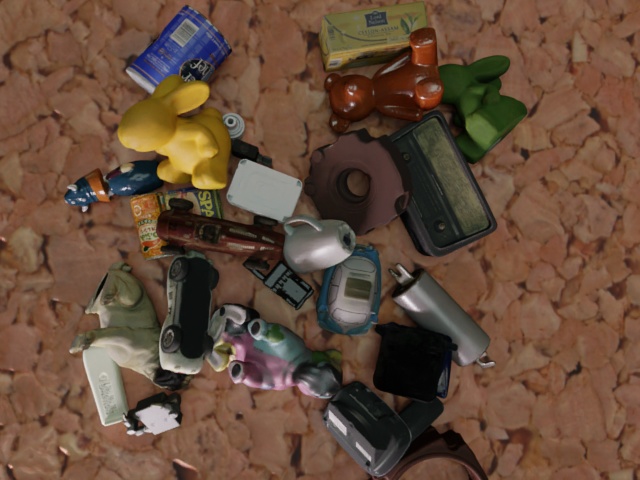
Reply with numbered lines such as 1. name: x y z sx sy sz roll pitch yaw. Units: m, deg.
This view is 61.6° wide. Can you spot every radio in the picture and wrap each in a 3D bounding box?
1. radio: 0.190 -0.090 0.924 0.131 0.073 0.229 -28 91 -6

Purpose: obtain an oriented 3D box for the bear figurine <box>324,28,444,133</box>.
1. bear figurine: 0.097 -0.251 0.875 0.196 0.132 0.120 -4 82 11

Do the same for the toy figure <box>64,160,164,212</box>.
1. toy figure: -0.337 -0.091 0.879 0.154 0.058 0.064 -14 113 -9

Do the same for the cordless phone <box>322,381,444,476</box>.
1. cordless phone: 0.111 0.288 0.912 0.184 0.088 0.147 -26 48 -32

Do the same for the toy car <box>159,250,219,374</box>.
1. toy car: -0.209 0.111 0.858 0.073 0.056 0.202 22 55 -39

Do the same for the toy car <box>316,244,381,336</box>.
1. toy car: 0.057 0.085 0.895 0.109 0.103 0.161 13 90 -6

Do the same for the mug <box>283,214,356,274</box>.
1. mug: -0.002 -0.003 0.870 0.109 0.107 0.081 55 41 -26

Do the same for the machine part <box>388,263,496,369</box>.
1. machine part: 0.207 0.132 0.922 0.079 0.079 0.243 -45 94 -5

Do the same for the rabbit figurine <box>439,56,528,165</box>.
1. rabbit figurine: 0.262 -0.246 0.917 0.159 0.121 0.170 -42 78 -8

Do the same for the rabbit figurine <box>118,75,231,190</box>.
1. rabbit figurine: -0.212 -0.161 0.797 0.122 0.173 0.162 26 100 35

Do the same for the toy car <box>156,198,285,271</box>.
1. toy car: -0.157 -0.007 0.841 0.202 0.053 0.089 12 87 0

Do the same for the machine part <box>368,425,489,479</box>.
1. machine part: 0.187 0.438 0.910 0.201 0.087 0.201 -29 92 -7

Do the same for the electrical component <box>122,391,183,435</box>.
1. electrical component: -0.269 0.285 0.870 0.102 0.045 0.078 -17 117 6

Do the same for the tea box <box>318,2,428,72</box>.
1. tea box: 0.088 -0.340 0.907 0.170 0.098 0.068 -11 91 -7

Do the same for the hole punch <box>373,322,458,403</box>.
1. hole punch: 0.160 0.204 0.895 0.142 0.092 0.115 9 79 32

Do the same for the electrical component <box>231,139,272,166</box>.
1. electrical component: -0.124 -0.148 0.899 0.094 0.063 0.021 21 87 -6

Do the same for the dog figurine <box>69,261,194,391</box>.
1. dog figurine: -0.280 0.141 0.876 0.190 0.121 0.172 25 75 -27

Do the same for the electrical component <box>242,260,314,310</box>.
1. electrical component: -0.069 0.062 0.898 0.119 0.075 0.048 41 87 -1

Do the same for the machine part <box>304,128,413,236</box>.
1. machine part: 0.061 -0.092 0.882 0.180 0.056 0.179 7 108 22

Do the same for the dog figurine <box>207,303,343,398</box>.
1. dog figurine: -0.064 0.193 0.887 0.219 0.192 0.108 29 82 -39
